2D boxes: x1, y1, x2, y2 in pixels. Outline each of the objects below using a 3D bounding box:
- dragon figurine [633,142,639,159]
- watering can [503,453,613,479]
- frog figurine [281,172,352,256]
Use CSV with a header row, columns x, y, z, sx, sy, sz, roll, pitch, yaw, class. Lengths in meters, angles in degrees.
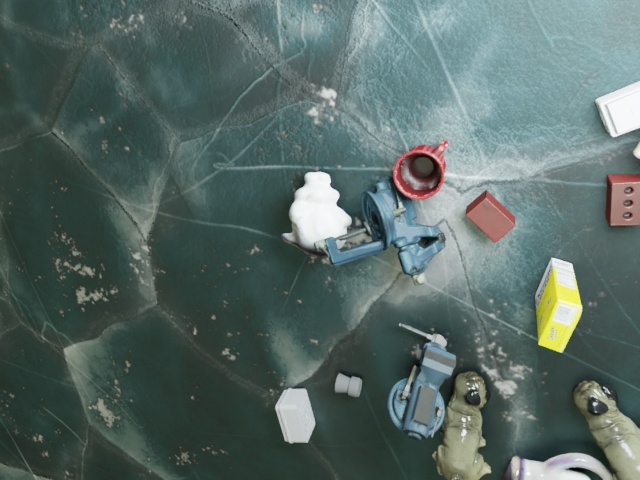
x,y,z,sx,sy,sz,roll,pitch,yaw,class
0.694,-0.141,0.770,0.409,0.123,0.241,-9,98,14,dragon figurine
0.500,0.591,1.104,0.225,0.105,0.342,9,112,18,watering can
0.003,-0.053,1.051,0.137,0.125,0.157,13,109,-21,frog figurine
